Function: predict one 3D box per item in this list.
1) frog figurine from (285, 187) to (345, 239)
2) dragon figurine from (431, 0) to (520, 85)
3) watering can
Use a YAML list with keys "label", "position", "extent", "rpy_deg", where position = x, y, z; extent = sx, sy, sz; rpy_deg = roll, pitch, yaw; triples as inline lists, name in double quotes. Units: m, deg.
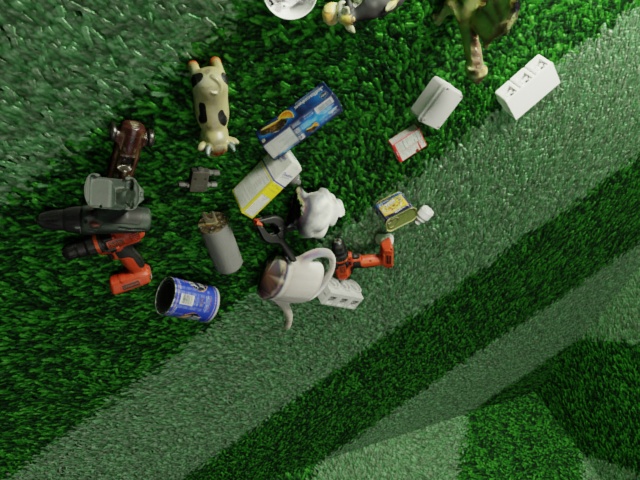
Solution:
- label: "frog figurine"
  position: [0.004, -0.069, 1.373]
  extent: [0.159, 0.123, 0.137]
  rpy_deg: [8, 89, -28]
- label: "dragon figurine"
  position: [0.342, -0.509, 1.048]
  extent: [0.122, 0.248, 0.400]
  rpy_deg: [-13, 138, -12]
- label: "watering can"
  position: [-0.091, 0.152, 1.547]
  extent: [0.223, 0.106, 0.342]
  rpy_deg: [12, 123, -37]
